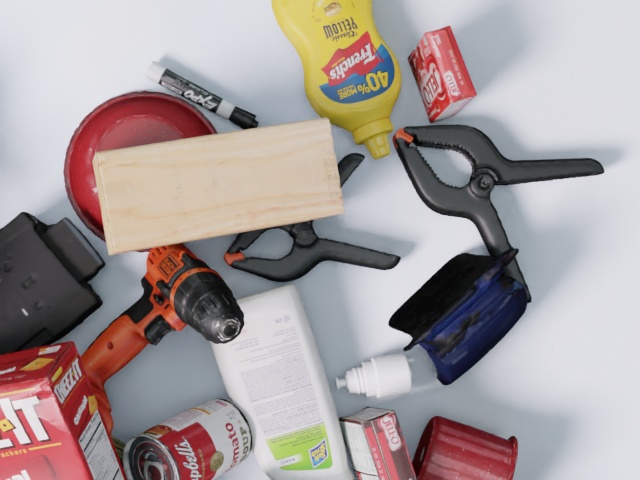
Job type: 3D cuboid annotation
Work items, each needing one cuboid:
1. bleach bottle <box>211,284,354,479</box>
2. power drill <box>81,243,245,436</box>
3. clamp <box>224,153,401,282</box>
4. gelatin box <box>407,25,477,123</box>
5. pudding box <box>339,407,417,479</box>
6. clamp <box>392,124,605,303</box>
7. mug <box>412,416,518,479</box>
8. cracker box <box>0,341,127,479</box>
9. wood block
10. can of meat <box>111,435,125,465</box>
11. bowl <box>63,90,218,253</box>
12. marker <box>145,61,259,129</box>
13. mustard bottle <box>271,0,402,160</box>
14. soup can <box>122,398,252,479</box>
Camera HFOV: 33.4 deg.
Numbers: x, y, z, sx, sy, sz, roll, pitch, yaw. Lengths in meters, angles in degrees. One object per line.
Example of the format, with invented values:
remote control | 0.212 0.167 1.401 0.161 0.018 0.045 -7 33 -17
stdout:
bleach bottle | -0.034 0.174 1.012 0.102 0.068 0.251 -16 89 -1
power drill | -0.158 0.096 0.960 0.187 0.185 0.057 -46 119 -4
clamp | -0.007 0.001 1.046 0.171 0.039 0.120 -28 82 -5
gelatin box | 0.118 -0.161 1.049 0.030 0.089 0.073 -19 86 -9
pudding box | 0.055 0.204 0.991 0.039 0.114 0.090 -16 86 -14
clamp | 0.162 -0.044 1.068 0.210 0.036 0.164 24 82 -1
mug | 0.129 0.228 1.015 0.081 0.093 0.117 20 107 1
cracker box | -0.256 0.206 0.900 0.164 0.072 0.213 -12 111 11
wood block | -0.093 -0.048 0.962 0.206 0.091 0.090 -10 91 -14
can of meat | -0.192 0.239 0.992 0.102 0.057 0.084 37 84 -1
bowl | -0.168 -0.071 1.028 0.162 0.055 0.162 1 84 -6
marker | -0.116 -0.141 1.059 0.121 0.020 0.020 28 82 -3
mustard bottle | 0.027 -0.171 1.057 0.096 0.058 0.191 -20 87 -13
soup can | -0.118 0.190 0.963 0.102 0.069 0.068 -20 85 -51
